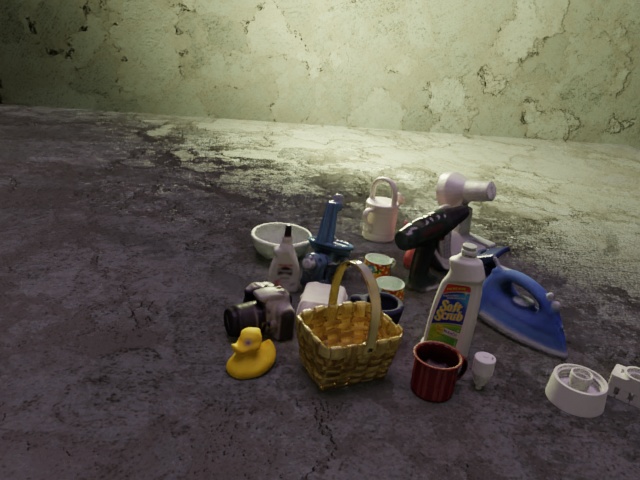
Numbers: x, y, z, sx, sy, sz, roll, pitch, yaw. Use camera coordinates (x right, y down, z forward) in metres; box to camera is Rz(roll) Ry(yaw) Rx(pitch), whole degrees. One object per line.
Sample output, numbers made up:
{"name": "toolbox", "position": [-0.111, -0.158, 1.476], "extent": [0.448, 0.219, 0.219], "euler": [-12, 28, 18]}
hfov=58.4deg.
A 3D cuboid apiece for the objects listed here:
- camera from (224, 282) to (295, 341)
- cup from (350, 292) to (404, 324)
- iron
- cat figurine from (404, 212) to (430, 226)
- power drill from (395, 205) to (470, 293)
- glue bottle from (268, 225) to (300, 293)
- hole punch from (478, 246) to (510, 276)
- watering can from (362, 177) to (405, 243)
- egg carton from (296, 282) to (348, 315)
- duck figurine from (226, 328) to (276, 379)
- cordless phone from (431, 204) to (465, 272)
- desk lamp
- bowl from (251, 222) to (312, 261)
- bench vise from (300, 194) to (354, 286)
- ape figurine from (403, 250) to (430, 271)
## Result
{"name": "camera", "position": [-0.136, 0.146, 1.210], "extent": [0.137, 0.101, 0.142], "euler": [-8, 27, -29]}
{"name": "cup", "position": [0.115, 0.168, 1.225], "extent": [0.117, 0.095, 0.092], "euler": [14, 25, 20]}
{"name": "iron", "position": [0.468, 0.146, 1.302], "extent": [0.119, 0.141, 0.257], "euler": [-10, 28, -32]}
{"name": "cat figurine", "position": [0.306, -0.032, 1.712], "extent": [0.128, 0.118, 0.067], "euler": [3, 23, -6]}
{"name": "power drill", "position": [0.282, 0.021, 1.464], "extent": [0.230, 0.208, 0.075], "euler": [-12, 29, -35]}
{"name": "glue bottle", "position": [-0.082, 0.044, 1.369], "extent": [0.078, 0.173, 0.037], "euler": [0, 24, -12]}
{"name": "hole punch", "position": [0.458, 0.054, 1.581], "extent": [0.100, 0.091, 0.109], "euler": [23, 28, 35]}
{"name": "watering can", "position": [0.192, -0.101, 1.748], "extent": [0.100, 0.194, 0.173], "euler": [13, 24, 17]}
{"name": "egg carton", "position": [0.005, 0.149, 1.277], "extent": [0.107, 0.069, 0.150], "euler": [7, 23, 3]}
{"name": "duck figurine", "position": [-0.129, 0.206, 1.090], "extent": [0.105, 0.086, 0.077], "euler": [-17, 32, -42]}
{"name": "cordless phone", "position": [0.364, -0.014, 1.596], "extent": [0.093, 0.185, 0.148], "euler": [25, 29, 37]}
{"name": "desk lamp", "position": [0.454, -0.094, 1.769], "extent": [0.118, 0.213, 0.202], "euler": [-16, 31, -41]}
{"name": "bowl", "position": [-0.106, 0.016, 1.556], "extent": [0.167, 0.075, 0.167], "euler": [5, 23, -2]}
{"name": "bench vise", "position": [0.025, 0.007, 1.422], "extent": [0.121, 0.220, 0.207], "euler": [7, 23, 4]}
{"name": "ape figurine", "position": [0.271, 0.035, 1.579], "extent": [0.076, 0.092, 0.078], "euler": [7, 23, 4]}
